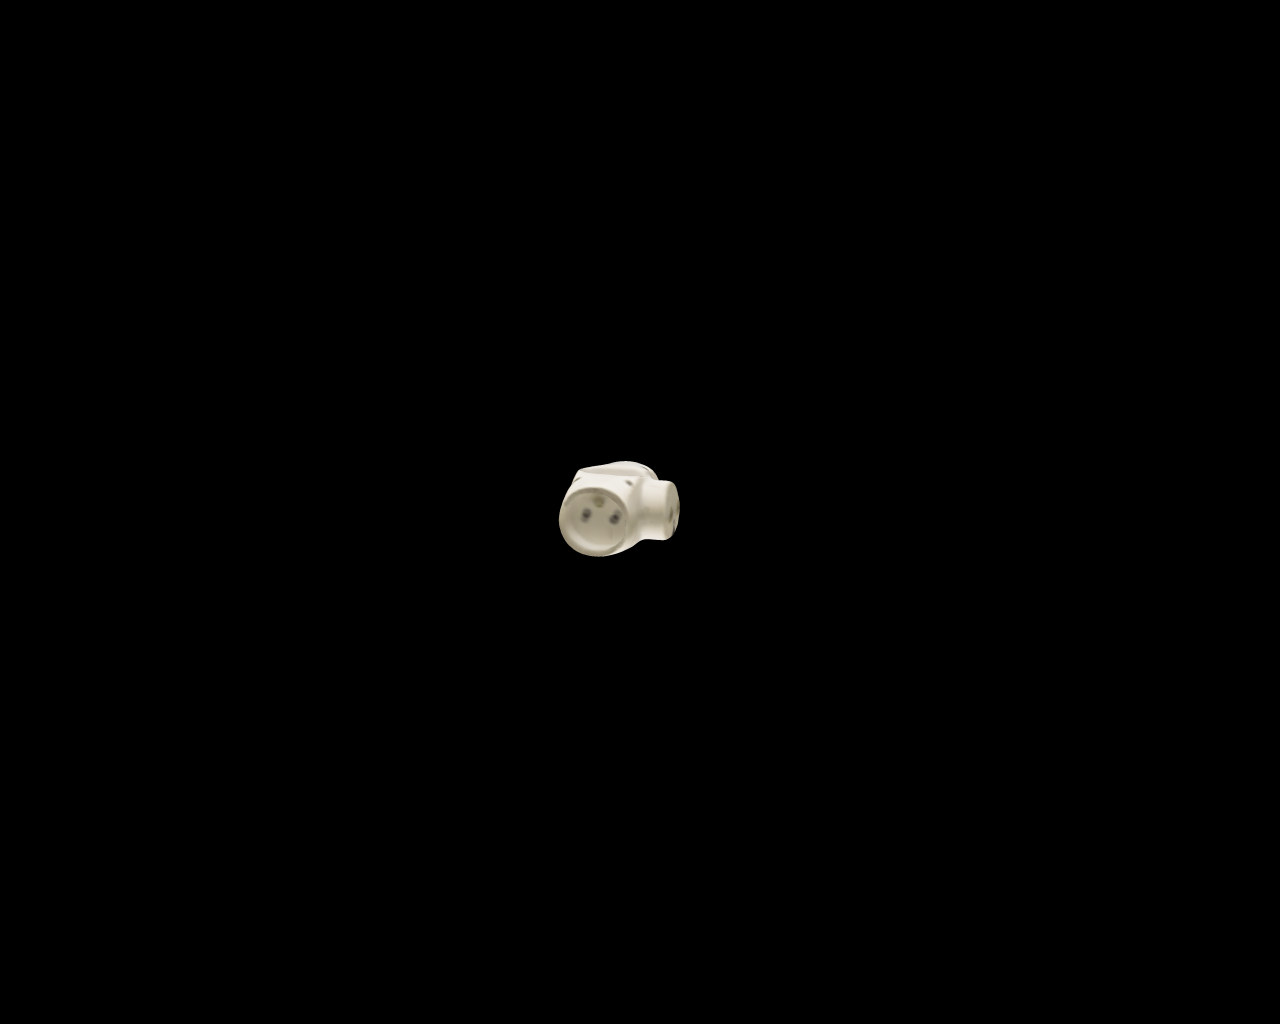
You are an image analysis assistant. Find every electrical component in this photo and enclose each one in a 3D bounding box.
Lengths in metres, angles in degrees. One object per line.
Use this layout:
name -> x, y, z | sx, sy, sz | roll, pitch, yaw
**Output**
electrical component -> 0.001, -0.003, 0.650 | 0.079, 0.043, 0.077 | 4, 15, 15
